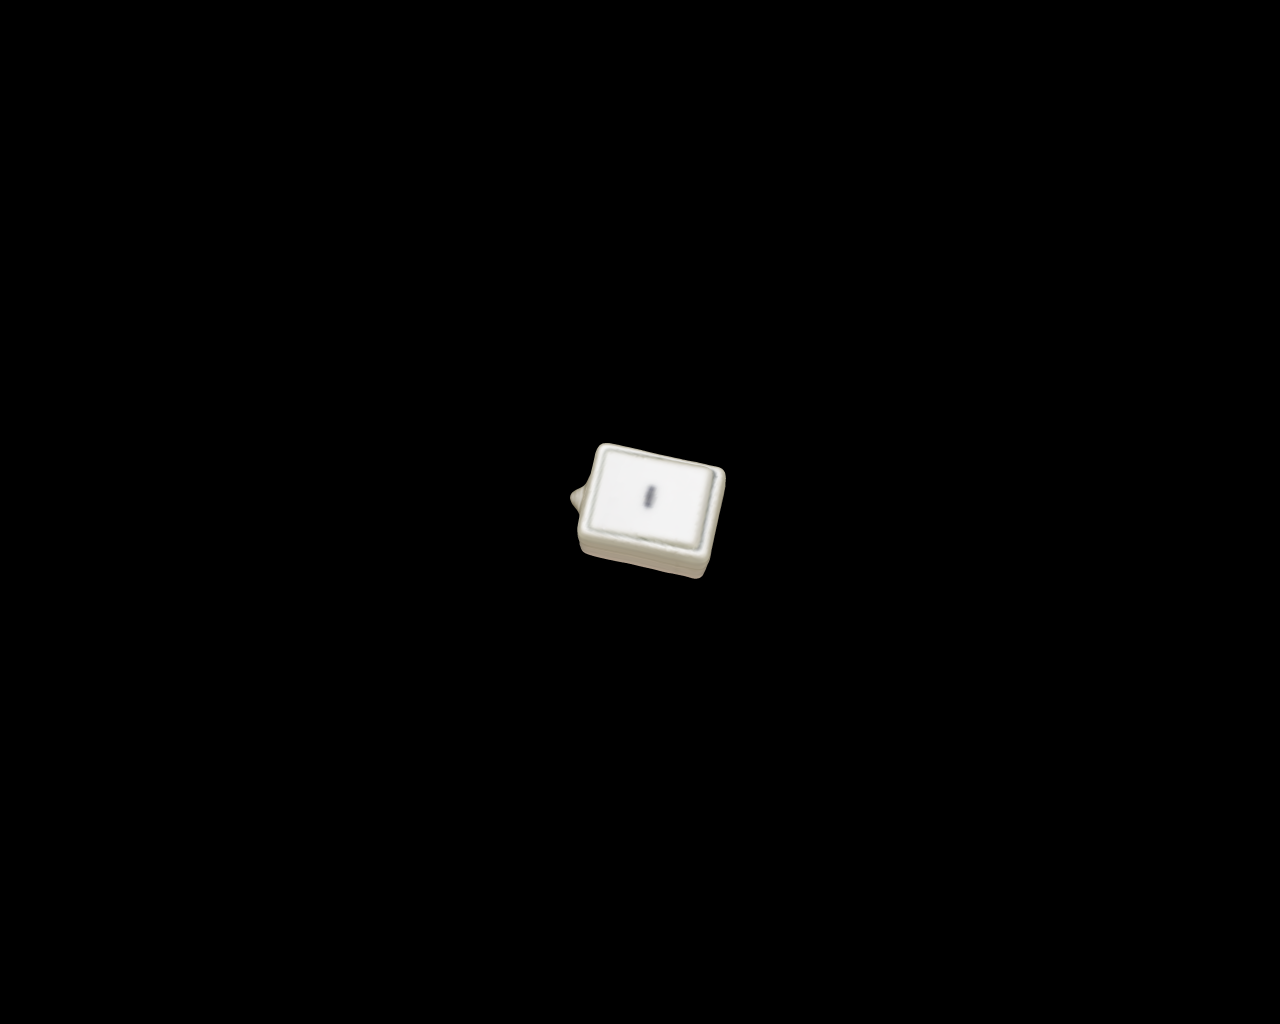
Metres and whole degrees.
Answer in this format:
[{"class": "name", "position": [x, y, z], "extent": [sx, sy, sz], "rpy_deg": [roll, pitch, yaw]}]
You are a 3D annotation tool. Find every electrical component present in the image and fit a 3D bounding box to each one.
[{"class": "electrical component", "position": [0.001, -0.003, 0.650], "extent": [0.096, 0.062, 0.061], "rpy_deg": [13, -15, 4]}]
